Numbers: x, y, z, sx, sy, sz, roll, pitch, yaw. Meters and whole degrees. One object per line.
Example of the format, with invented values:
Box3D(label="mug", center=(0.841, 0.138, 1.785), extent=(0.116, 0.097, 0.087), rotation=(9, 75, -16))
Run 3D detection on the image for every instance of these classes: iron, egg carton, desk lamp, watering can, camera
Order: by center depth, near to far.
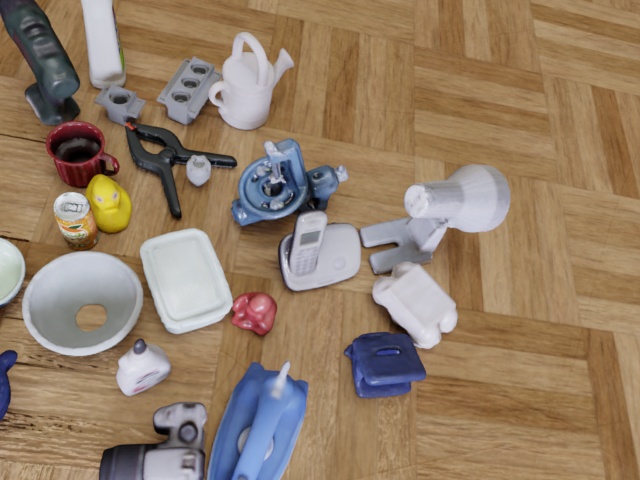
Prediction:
Box3D(label="camera", center=(-0.227, 0.298, 0.787), extent=(0.137, 0.143, 0.100), rotation=(3, -28, -12))
Box3D(label="iron", center=(-0.092, 0.293, 0.799), extent=(0.118, 0.258, 0.141), rotation=(21, -31, -2))
Box3D(label="egg carton", center=(0.167, 0.112, 1.002), extent=(0.107, 0.150, 0.069), rotation=(-36, -15, -27))
Box3D(label="desk lamp", center=(0.200, -0.039, 1.009), extent=(0.204, 0.118, 0.213), rotation=(-13, -24, -19))
Box3D(label="watering can", center=(-0.131, -0.313, 1.088), extent=(0.101, 0.173, 0.194), rotation=(33, -30, 6))

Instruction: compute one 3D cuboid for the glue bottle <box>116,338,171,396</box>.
Box3D(label="glue bottle", center=(-0.251, 0.172, 0.808), extent=(0.078, 0.037, 0.173), rotation=(-29, -18, -25))

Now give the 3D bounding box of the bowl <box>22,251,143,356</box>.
Box3D(label="bowl", center=(-0.356, 0.105, 0.876), extent=(0.168, 0.167, 0.074), rotation=(0, -28, -14))

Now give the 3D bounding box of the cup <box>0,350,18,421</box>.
Box3D(label="cup", center=(-0.455, 0.209, 0.784), extent=(0.091, 0.118, 0.095), rotation=(32, -30, 5))

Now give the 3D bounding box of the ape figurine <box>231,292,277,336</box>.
Box3D(label="ape figurine", center=(-0.100, 0.112, 0.924), extent=(0.076, 0.077, 0.092), rotation=(-25, -20, -24))

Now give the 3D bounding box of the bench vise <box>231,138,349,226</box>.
Box3D(label="bench vise", center=(-0.050, -0.118, 0.987), extent=(0.208, 0.121, 0.219), rotation=(-33, -17, -26))

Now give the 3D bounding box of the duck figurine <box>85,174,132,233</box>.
Box3D(label="duck figurine", center=(-0.361, -0.074, 0.965), extent=(0.078, 0.104, 0.086), rotation=(-17, -23, -21))

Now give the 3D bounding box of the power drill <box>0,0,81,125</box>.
Box3D(label="power drill", center=(-0.485, -0.310, 0.992), extent=(0.076, 0.229, 0.208), rotation=(-31, -17, -26))

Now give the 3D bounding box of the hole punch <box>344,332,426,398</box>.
Box3D(label="hole punch", center=(0.105, 0.196, 0.929), extent=(0.109, 0.101, 0.091), rotation=(-3, -27, -15))

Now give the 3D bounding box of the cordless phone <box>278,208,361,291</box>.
Box3D(label="cordless phone", center=(0.009, 0.003, 0.956), extent=(0.148, 0.094, 0.185), rotation=(-15, -24, -20))
